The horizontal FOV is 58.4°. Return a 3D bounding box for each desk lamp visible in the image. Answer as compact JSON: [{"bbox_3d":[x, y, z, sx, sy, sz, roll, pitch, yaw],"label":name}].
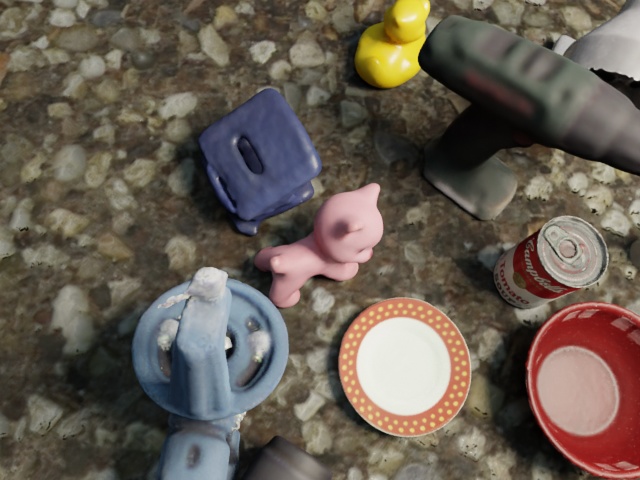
[{"bbox_3d":[0.295,-0.178,0.579,0.118,0.213,0.203,28,70,2],"label":"desk lamp"}]

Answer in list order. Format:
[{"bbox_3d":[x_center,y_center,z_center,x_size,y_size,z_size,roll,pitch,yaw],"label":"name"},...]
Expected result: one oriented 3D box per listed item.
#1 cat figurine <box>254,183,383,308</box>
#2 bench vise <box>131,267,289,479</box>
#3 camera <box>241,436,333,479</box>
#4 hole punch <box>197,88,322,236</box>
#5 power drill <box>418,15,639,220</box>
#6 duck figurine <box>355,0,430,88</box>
[{"bbox_3d":[0.005,0.002,0.529,0.128,0.117,0.067,-26,77,-15],"label":"cat figurine"},{"bbox_3d":[-0.076,0.112,0.427,0.121,0.219,0.207,-9,73,-11],"label":"bench vise"},{"bbox_3d":[-0.033,0.240,0.454,0.143,0.100,0.137,33,70,3],"label":"camera"},{"bbox_3d":[-0.061,-0.075,0.559,0.101,0.091,0.108,-28,78,-16],"label":"hole punch"},{"bbox_3d":[0.183,-0.099,0.540,0.229,0.208,0.076,38,71,5],"label":"power drill"},{"bbox_3d":[0.085,-0.226,0.633,0.077,0.086,0.105,37,71,5],"label":"duck figurine"}]
